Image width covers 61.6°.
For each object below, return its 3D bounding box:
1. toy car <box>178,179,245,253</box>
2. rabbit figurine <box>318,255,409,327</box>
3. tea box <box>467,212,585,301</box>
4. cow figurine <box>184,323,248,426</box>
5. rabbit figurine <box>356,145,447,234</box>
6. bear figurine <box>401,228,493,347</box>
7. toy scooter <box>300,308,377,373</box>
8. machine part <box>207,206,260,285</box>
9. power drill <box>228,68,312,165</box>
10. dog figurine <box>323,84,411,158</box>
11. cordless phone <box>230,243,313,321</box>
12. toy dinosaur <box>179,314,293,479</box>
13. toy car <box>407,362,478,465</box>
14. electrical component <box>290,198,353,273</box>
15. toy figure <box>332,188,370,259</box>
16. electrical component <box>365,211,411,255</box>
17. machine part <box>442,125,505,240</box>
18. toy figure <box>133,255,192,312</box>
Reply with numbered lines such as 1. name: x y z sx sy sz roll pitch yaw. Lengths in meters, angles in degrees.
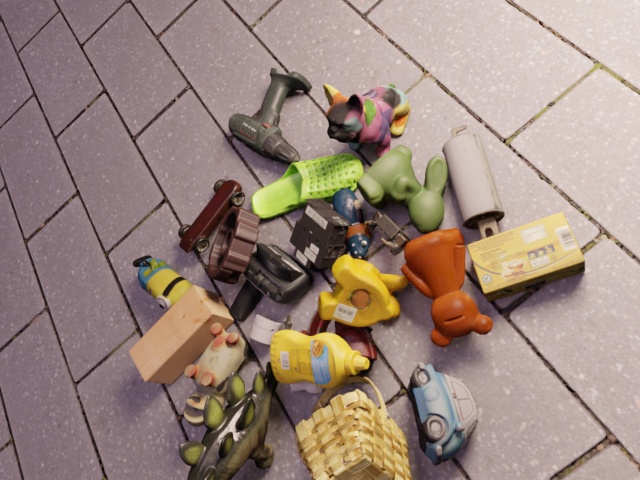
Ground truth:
1. toy car: -0.253 -0.054 1.261 0.089 0.053 0.202 31 83 36
2. rabbit figurine: 0.083 0.081 1.002 0.162 0.173 0.121 11 105 -4
3. tea box: 0.354 0.032 0.928 0.170 0.068 0.098 -20 64 19
4. cow figurine: -0.214 0.283 1.095 0.086 0.127 0.195 14 64 29
5. rabbit figurine: 0.181 -0.091 1.051 0.159 0.121 0.170 -43 77 -2
6. bear figurine: 0.227 0.082 0.961 0.120 0.132 0.196 -27 81 19
7. toy scooter: 0.031 0.176 1.031 0.184 0.075 0.135 4 73 32
8. machine part: -0.186 0.012 1.156 0.179 0.056 0.179 -49 29 39
9. power drill: -0.097 -0.290 1.264 0.232 0.086 0.207 23 90 33
10. dog figurine: 0.090 -0.263 1.077 0.109 0.219 0.191 28 86 27
11. cordless phone: -0.116 0.110 1.133 0.147 0.088 0.184 37 101 31
12. toy dinosaur: -0.148 0.350 0.982 0.105 0.198 0.471 11 45 18
13. toy car: 0.208 0.285 0.898 0.103 0.109 0.162 -7 55 -1
14. electrical component: -0.002 -0.003 1.094 0.115 0.058 0.134 45 124 41
15. toy figure: 0.068 -0.032 1.095 0.058 0.064 0.154 -11 68 -18
16. electrical component: 0.132 -0.014 1.046 0.045 0.078 0.102 -45 59 7
17. machine part: 0.286 -0.111 1.008 0.079 0.079 0.243 -18 66 19
18. toy figure: -0.362 0.098 1.244 0.089 0.082 0.180 -50 57 4
